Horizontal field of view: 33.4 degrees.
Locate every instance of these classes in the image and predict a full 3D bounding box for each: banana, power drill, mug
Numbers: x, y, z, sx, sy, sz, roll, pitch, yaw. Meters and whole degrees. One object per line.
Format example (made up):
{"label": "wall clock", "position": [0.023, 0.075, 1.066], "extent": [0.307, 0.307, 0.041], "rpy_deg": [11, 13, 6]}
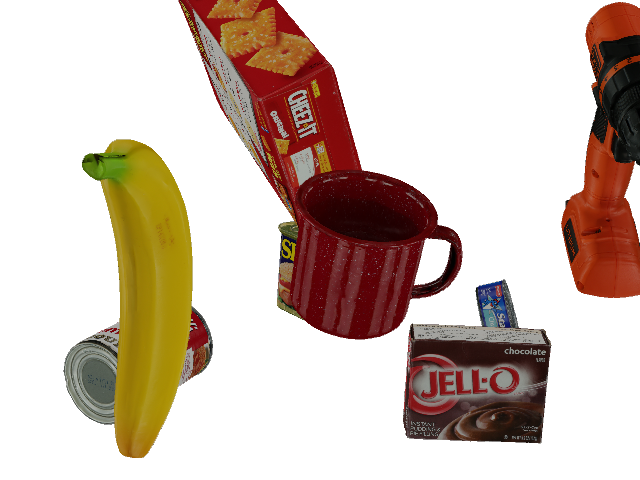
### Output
{"label": "banana", "position": [-0.091, 0.022, 0.537], "extent": [0.037, 0.198, 0.069], "rpy_deg": [19, 42, 23]}
{"label": "power drill", "position": [0.216, -0.053, 0.759], "extent": [0.057, 0.188, 0.184], "rpy_deg": [3, 37, 4]}
{"label": "mug", "position": [0.036, 0.012, 0.709], "extent": [0.117, 0.081, 0.093], "rpy_deg": [3, 33, -10]}

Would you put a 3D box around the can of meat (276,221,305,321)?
{"label": "can of meat", "position": [0.001, 0.033, 1.042], "extent": [0.057, 0.084, 0.102], "rpy_deg": [-9, 20, -38]}

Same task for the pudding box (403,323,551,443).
{"label": "pudding box", "position": [0.126, 0.116, 0.868], "extent": [0.113, 0.090, 0.039], "rpy_deg": [1, 21, 0]}

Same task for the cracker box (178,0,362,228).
{"label": "cracker box", "position": [-0.045, -0.134, 0.923], "extent": [0.072, 0.164, 0.214], "rpy_deg": [-27, 48, -7]}

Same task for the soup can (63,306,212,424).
{"label": "soup can", "position": [-0.140, 0.092, 0.824], "extent": [0.069, 0.068, 0.102], "rpy_deg": [0, 15, 30]}

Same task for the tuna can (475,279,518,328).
{"label": "tuna can", "position": [0.197, 0.088, 1.175], "extent": [0.034, 0.086, 0.086], "rpy_deg": [-14, -3, 12]}
